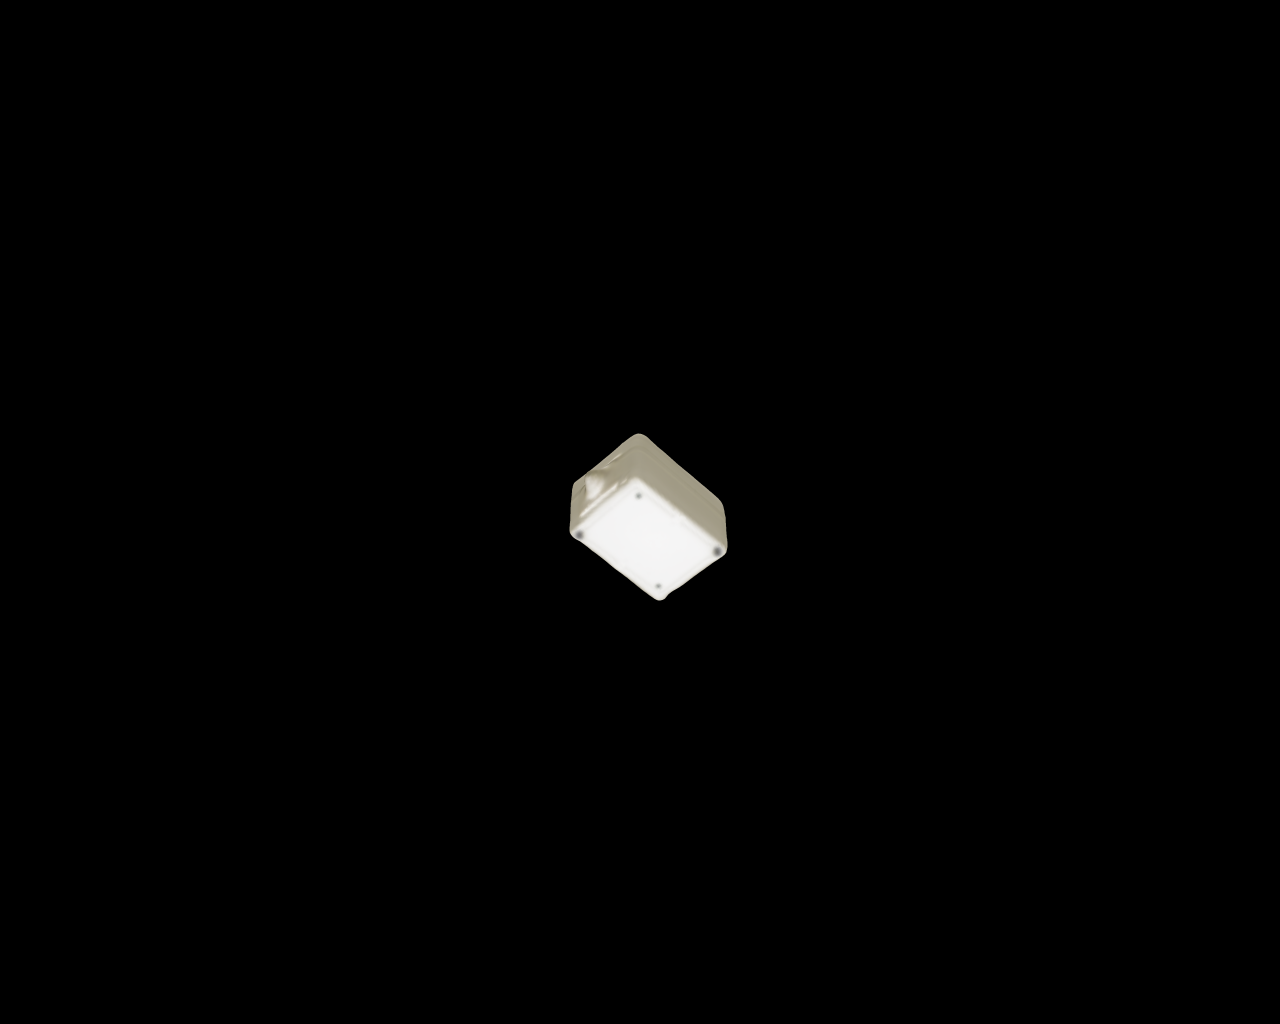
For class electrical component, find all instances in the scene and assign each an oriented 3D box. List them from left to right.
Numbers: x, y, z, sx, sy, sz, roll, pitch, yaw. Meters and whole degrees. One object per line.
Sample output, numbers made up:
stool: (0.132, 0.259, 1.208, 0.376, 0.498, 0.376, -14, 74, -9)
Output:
electrical component: (0.001, -0.003, 0.650, 0.061, 0.061, 0.096, -39, -62, 25)
